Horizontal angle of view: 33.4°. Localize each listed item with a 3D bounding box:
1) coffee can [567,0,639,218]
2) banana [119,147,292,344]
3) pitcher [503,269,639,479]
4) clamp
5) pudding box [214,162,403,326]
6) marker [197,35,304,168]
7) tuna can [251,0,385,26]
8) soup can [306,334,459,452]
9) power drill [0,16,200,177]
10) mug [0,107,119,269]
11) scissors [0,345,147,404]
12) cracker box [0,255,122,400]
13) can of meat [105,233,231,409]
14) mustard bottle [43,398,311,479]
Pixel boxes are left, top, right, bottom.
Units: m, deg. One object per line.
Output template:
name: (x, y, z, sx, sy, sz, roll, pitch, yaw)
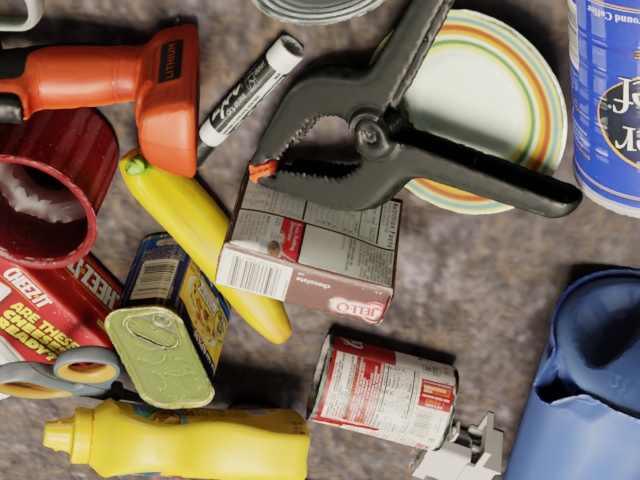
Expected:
coffee can: (0.185, -0.096, 0.572, 0.103, 0.102, 0.140, -3, 130, 13)
banana: (-0.082, -0.002, 0.728, 0.037, 0.069, 0.197, -29, 131, 12)
pitcher: (0.214, 0.145, 0.773, 0.149, 0.144, 0.243, 18, 136, 10)
clamp: (0.046, -0.061, 0.642, 0.210, 0.036, 0.164, -24, 99, 39)
pudding box: (-0.005, 0.001, 0.701, 0.113, 0.090, 0.039, 16, 131, -4)
marker: (-0.053, -0.085, 0.681, 0.020, 0.020, 0.121, 34, 128, -19)
tuna can: (0.001, -0.155, 0.577, 0.086, 0.034, 0.086, -7, 157, -3)
soup can: (0.047, 0.116, 0.807, 0.102, 0.068, 0.069, 15, 132, -4)
power drill: (-0.164, -0.076, 0.613, 0.187, 0.184, 0.057, 2, 132, -4)
mug: (-0.192, -0.046, 0.698, 0.117, 0.081, 0.093, 20, 132, -8)
scissors: (-0.150, 0.107, 0.804, 0.096, 0.016, 0.201, -25, 155, 32)
cracker box: (-0.277, 0.047, 0.803, 0.214, 0.072, 0.164, -23, 125, 26)
can of meat: (-0.106, 0.057, 0.771, 0.057, 0.084, 0.102, -6, 130, 15)
mustard bottle: (-0.109, 0.151, 0.803, 0.191, 0.096, 0.058, 7, 89, -15)
